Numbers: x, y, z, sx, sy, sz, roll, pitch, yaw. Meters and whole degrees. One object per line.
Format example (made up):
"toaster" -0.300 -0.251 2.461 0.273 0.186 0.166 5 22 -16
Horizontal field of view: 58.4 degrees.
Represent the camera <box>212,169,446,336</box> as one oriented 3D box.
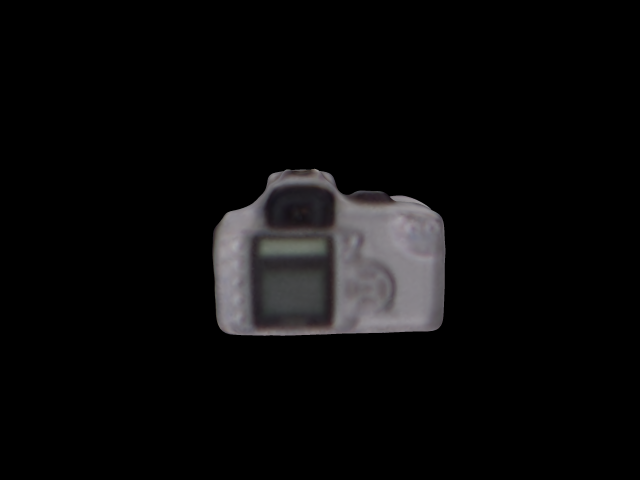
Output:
"camera" 0.004 0.001 0.400 0.143 0.101 0.137 0 7 -3
